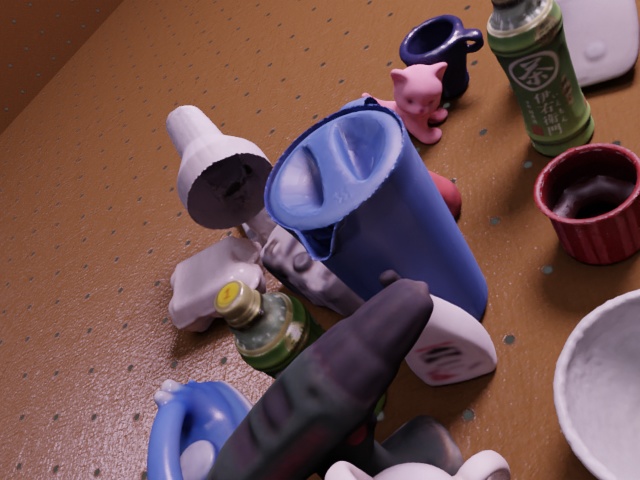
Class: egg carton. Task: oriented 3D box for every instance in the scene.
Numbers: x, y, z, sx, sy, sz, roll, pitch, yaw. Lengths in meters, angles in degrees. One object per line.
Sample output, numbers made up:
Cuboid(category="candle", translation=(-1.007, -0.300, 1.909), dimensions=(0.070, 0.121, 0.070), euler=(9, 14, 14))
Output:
Cuboid(category="egg carton", translation=(-0.142, 0.061, 0.794), dimensions=(0.150, 0.070, 0.107), euler=(-28, 42, 17))

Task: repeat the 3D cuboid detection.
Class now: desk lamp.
Cuboid(category="desk lamp", translation=(-0.119, -0.081, 0.786), dimensions=(0.118, 0.214, 0.202), euler=(-40, 40, 3))

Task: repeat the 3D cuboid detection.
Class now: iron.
Cuboid(category="iron", translation=(-0.125, 0.224, 0.582), dimensions=(0.118, 0.142, 0.257), euler=(-34, 41, 10))

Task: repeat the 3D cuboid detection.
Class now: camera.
Cuboid(category="camera", translation=(0.006, 0.003, 0.700), dimensions=(0.142, 0.101, 0.137), euler=(20, 70, 47))

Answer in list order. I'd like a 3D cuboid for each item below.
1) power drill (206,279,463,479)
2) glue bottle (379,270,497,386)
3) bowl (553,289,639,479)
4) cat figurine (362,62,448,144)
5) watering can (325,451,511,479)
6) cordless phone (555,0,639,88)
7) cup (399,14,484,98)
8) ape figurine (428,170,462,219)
Cuboid(category="power drill", translation=(0.032, 0.154, 0.463), dimensions=(0.229, 0.209, 0.075), euler=(-41, 40, 2))
Cuboid(category="glue bottle", translation=(0.095, 0.076, 0.508), dimensions=(0.078, 0.174, 0.037), euler=(-24, 43, 21))
Cuboid(category="bowl", translation=(0.262, 0.120, 0.411), dimensions=(0.167, 0.075, 0.167), euler=(-22, 44, 23))
Cuboid(category="cat figurine", translation=(0.116, -0.188, 0.765), dimensions=(0.127, 0.118, 0.067), euler=(-2, 55, 38))
Cuboid(category="watering can", translation=(0.063, 0.216, 0.395), dimensions=(0.100, 0.195, 0.173), euler=(8, 61, 43))
Cuboid(category="cordless phone", translation=(0.272, -0.261, 0.650), dimensions=(0.147, 0.186, 0.094), euler=(-8, 51, 34))
Cuboid(category="cup", translation=(0.178, -0.245, 0.782), dimensions=(0.117, 0.095, 0.092), euler=(6, 59, 42))
Cuboid(category="ape figurine", translation=(0.118, -0.054, 0.666), dimensions=(0.076, 0.092, 0.078), euler=(-15, 47, 29))
